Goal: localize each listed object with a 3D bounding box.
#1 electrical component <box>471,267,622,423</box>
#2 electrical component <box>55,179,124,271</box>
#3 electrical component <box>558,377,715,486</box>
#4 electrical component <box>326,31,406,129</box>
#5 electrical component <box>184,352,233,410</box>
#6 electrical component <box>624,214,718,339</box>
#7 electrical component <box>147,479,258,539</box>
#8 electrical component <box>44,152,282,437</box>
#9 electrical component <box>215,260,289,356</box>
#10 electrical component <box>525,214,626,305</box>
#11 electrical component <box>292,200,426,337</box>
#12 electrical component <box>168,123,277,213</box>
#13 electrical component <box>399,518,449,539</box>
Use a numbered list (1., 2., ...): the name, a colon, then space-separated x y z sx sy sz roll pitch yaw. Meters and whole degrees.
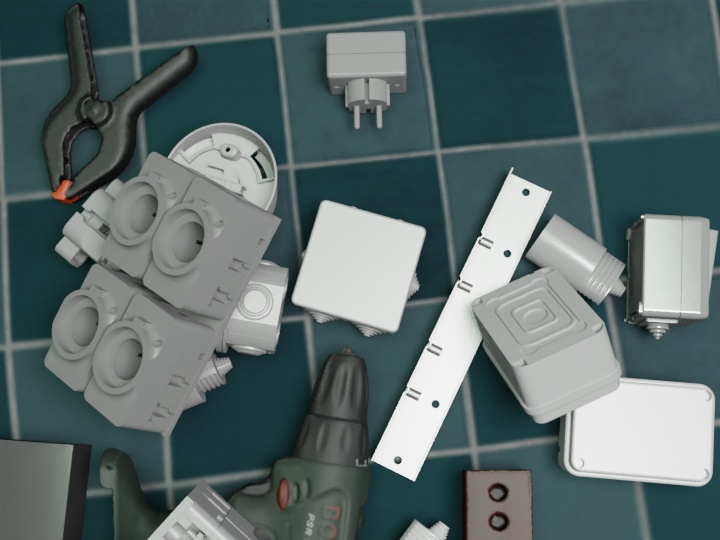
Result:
1. electrical component: 0.142 0.057 0.828 0.078 0.113 0.057 -24 119 -2
2. electrical component: -0.202 -0.027 0.885 0.057 0.058 0.078 39 84 10
3. electrical component: 0.216 0.126 0.844 0.113 0.057 0.078 4 81 3
4. electrical component: 0.006 -0.155 0.903 0.066 0.047 0.076 -1 81 2
5. electrical component: -0.142 0.090 0.870 0.081 0.043 0.043 -22 81 -2
6. electrical component: 0.248 0.008 0.859 0.061 0.061 0.096 3 81 3
7. electrical component: -0.143 0.228 0.752 0.062 0.089 0.150 42 86 2
8. electrical component: -0.155 0.016 0.814 0.105 0.060 0.186 30 94 35
9. electrical component: -0.087 0.029 0.860 0.051 0.080 0.080 10 81 -2
10. electrical component: 0.180 -0.005 0.874 0.081 0.043 0.043 35 84 7
11. electrical component: 0.000 0.000 0.877 0.100 0.048 0.099 16 82 5
12. electrical component: -0.114 -0.069 0.884 0.099 0.064 0.099 0 81 2
13. electrical component: 0.042 0.231 0.840 0.043 0.043 0.081 37 84 7
